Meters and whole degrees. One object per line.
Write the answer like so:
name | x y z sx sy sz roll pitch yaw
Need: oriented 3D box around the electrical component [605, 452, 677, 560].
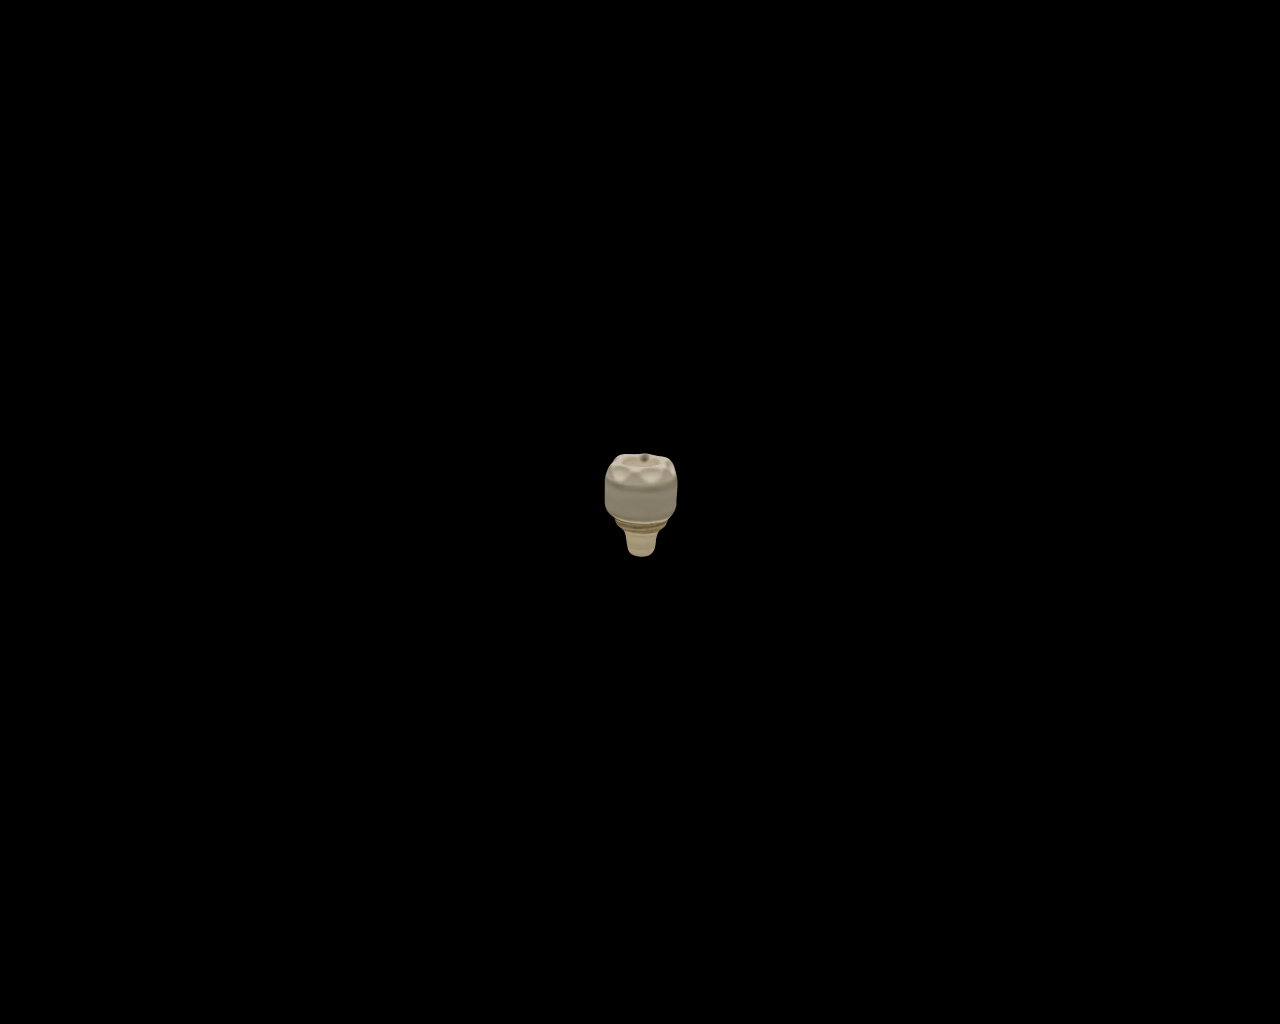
electrical component | 0.001 -0.003 0.650 0.043 0.062 0.043 0 19 0
